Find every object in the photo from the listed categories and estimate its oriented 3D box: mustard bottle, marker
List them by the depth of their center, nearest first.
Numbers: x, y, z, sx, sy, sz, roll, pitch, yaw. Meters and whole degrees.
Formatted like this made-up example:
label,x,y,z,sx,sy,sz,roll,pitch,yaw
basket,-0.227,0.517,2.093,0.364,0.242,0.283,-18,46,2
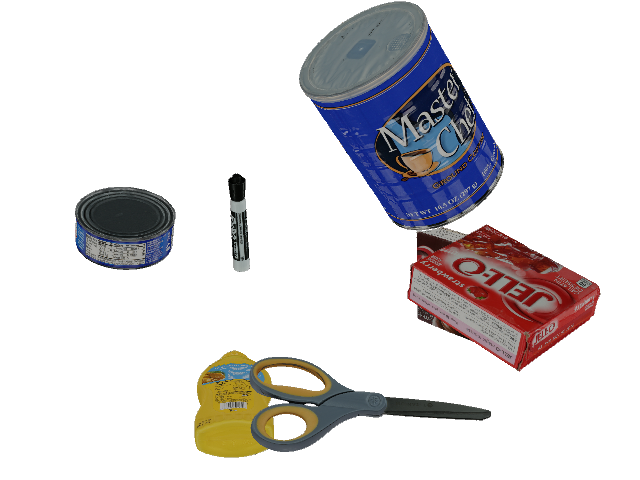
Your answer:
label,x,y,z,sx,sy,sz,roll,pitch,yaw
marker,-0.089,-0.019,1.171,0.020,0.121,0.020,0,34,0
mustard bottle,-0.110,0.197,1.360,0.096,0.058,0.191,-4,26,-3

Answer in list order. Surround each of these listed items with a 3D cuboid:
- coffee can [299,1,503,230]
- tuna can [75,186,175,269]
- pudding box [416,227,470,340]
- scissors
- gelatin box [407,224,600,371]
label,x,y,z,sx,sy,sz,roll,pitch,yaw
coffee can,0.063,-0.092,0.801,0.103,0.102,0.140,0,-42,42
tuna can,-0.170,-0.011,0.928,0.086,0.034,0.086,7,32,-4
pudding box,0.137,0.042,1.008,0.039,0.090,0.114,-13,18,-33
scissors,0.031,0.148,0.871,0.202,0.096,0.016,16,-41,12
gelatin box,0.109,0.031,0.639,0.073,0.030,0.089,-25,44,-37
